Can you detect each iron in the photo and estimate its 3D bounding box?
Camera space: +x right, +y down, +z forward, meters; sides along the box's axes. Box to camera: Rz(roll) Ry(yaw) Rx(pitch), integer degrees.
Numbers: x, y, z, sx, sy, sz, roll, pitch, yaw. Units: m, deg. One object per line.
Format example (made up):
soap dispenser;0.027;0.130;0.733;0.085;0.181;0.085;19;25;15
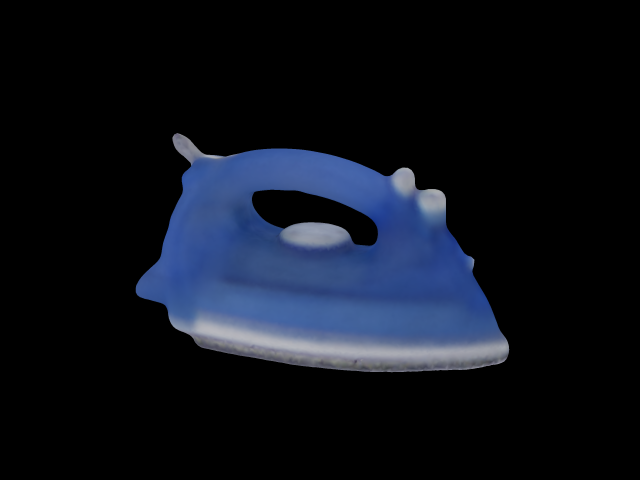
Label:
iron;0.004;0.001;0.400;0.257;0.141;0.119;6;19;16
